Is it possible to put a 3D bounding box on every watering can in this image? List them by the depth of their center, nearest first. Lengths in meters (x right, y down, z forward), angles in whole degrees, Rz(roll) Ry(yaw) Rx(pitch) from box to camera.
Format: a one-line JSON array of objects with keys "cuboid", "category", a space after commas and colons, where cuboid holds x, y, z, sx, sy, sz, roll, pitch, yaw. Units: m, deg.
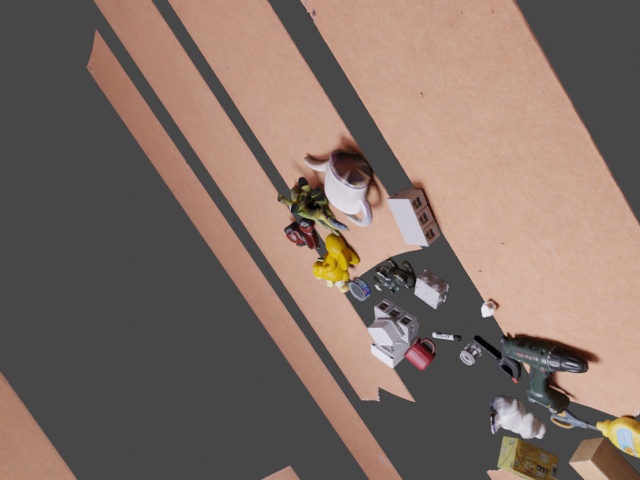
[{"cuboid": [0.052, -0.193, 1.580, 0.352, 0.105, 0.219, 51, 155, 24], "category": "watering can"}]

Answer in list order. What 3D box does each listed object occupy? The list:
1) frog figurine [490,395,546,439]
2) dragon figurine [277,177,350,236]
[{"cuboid": [0.607, 0.543, 1.584, 0.159, 0.125, 0.135, -3, 117, 17], "category": "frog figurine"}, {"cuboid": [0.005, -0.088, 1.757, 0.416, 0.122, 0.239, 41, -177, 38], "category": "dragon figurine"}]
